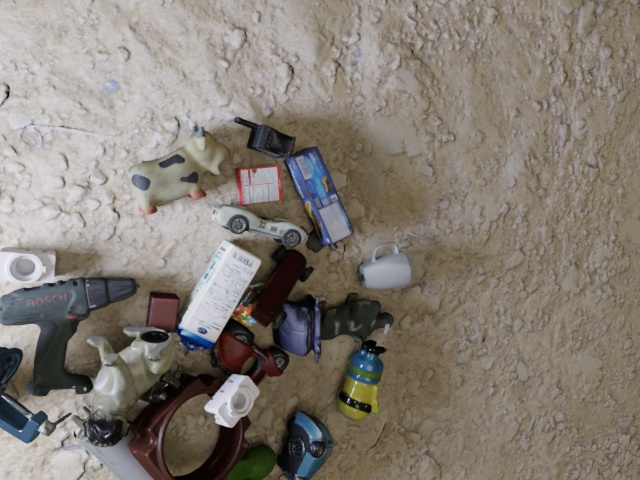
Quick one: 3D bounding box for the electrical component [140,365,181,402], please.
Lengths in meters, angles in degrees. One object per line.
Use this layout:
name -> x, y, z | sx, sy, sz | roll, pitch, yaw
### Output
electrical component -> -0.309, 0.274, 1.032 | 0.045, 0.102, 0.078 | 33, 52, -36

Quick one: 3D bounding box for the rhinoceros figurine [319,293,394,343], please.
rhinoceros figurine -> 0.078, 0.180, 1.205 | 0.190, 0.073, 0.112 | -5, 98, -23

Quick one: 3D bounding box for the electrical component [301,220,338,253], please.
electrical component -> -0.002, -0.004, 1.169 | 0.063, 0.021, 0.094 | -44, 113, -12

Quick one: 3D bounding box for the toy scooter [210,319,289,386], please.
toy scooter -> -0.160, 0.257, 1.112 | 0.183, 0.075, 0.135 | 40, 83, -28

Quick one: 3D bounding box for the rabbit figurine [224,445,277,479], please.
rabbit figurine -> -0.163, 0.513, 1.139 | 0.159, 0.121, 0.170 | 41, 59, -29

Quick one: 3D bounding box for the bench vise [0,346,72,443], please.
bench vise -> -0.537, 0.256, 0.868 | 0.241, 0.129, 0.223 | 34, 104, 3

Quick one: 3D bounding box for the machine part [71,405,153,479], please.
machine part -> -0.380, 0.406, 1.034 | 0.079, 0.079, 0.243 | -41, 111, -13

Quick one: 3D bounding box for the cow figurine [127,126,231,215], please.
cow figurine -> -0.260, -0.135, 1.004 | 0.195, 0.086, 0.127 | -22, 113, -19

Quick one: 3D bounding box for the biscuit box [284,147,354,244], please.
biscuit box -> -0.003, -0.091, 1.120 | 0.059, 0.063, 0.202 | -27, 98, -20

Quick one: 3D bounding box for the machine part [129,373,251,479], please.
machine part -> -0.246, 0.380, 1.048 | 0.201, 0.087, 0.200 | -44, 114, -35

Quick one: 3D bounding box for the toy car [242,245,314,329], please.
toy car -> -0.085, 0.095, 1.087 | 0.089, 0.053, 0.202 | 39, 47, -10

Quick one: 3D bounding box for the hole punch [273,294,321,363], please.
hole punch -> -0.048, 0.178, 1.131 | 0.092, 0.116, 0.142 | 0, 98, -16

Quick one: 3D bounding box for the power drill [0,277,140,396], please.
power drill -> -0.447, 0.171, 0.967 | 0.232, 0.086, 0.207 | 0, 102, -23

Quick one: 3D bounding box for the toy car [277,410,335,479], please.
toy car -> -0.021, 0.462, 1.191 | 0.103, 0.109, 0.161 | 9, 103, -42

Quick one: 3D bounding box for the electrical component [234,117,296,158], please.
electrical component -> -0.115, -0.200, 1.060 | 0.119, 0.075, 0.047 | 15, 91, -29

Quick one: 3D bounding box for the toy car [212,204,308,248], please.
toy car -> -0.118, -0.029, 1.084 | 0.201, 0.074, 0.056 | 14, 93, -25

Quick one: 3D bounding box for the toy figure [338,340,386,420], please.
toy figure -> 0.094, 0.322, 1.231 | 0.089, 0.082, 0.180 | 10, 98, -15

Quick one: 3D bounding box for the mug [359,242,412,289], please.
mug -> 0.144, 0.063, 1.213 | 0.107, 0.081, 0.109 | -13, 110, -13

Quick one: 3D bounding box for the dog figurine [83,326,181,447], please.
dog figurine -> -0.335, 0.265, 0.969 | 0.172, 0.121, 0.190 | -3, 110, -29
